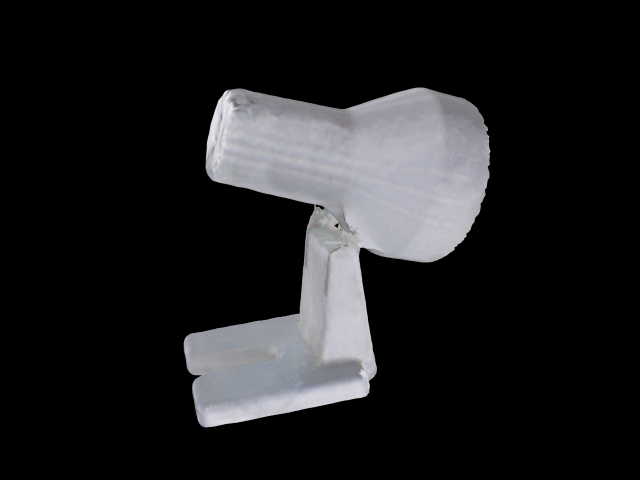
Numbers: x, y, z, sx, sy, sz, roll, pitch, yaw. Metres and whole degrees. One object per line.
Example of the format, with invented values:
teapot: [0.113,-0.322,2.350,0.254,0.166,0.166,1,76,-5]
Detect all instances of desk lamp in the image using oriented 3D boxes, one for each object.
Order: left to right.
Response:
desk lamp: [0.004,0.001,0.400,0.203,0.214,0.117,-8,24,-18]
